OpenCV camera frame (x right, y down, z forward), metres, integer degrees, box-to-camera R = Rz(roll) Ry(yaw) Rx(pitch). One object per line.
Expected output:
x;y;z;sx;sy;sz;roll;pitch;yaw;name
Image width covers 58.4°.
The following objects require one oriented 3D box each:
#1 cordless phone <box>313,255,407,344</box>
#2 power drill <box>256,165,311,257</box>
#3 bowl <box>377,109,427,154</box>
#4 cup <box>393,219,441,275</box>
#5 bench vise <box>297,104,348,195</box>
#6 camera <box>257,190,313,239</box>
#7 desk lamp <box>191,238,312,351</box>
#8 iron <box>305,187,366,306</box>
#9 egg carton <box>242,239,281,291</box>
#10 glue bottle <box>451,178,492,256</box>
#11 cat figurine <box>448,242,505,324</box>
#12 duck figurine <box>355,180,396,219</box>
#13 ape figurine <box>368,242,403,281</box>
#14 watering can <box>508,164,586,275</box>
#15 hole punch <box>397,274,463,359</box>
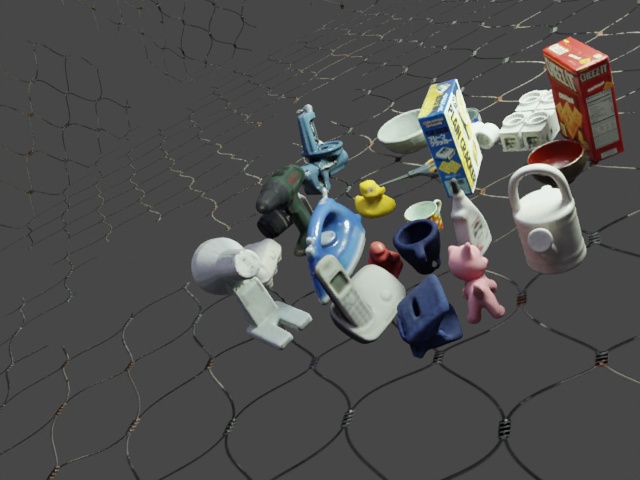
0.069;0.082;1.042;0.093;0.185;0.148;5;44;44;cordless phone
-0.066;-0.068;1.355;0.075;0.209;0.229;-15;33;22;power drill
0.245;-0.283;1.556;0.167;0.075;0.167;-21;31;14;bowl
0.200;0.027;1.106;0.091;0.095;0.117;-22;31;12;cup
-0.012;-0.245;1.566;0.121;0.220;0.207;-11;35;27;bench vise
-0.112;-0.076;1.512;0.137;0.101;0.142;-42;33;-22;camera
-0.147;0.096;1.171;0.202;0.214;0.118;12;49;48;desk lamp
0.011;0.004;1.249;0.118;0.142;0.258;-13;34;25;iron
-0.148;0.062;1.367;0.107;0.069;0.150;-17;32;20;egg carton
0.273;-0.043;1.073;0.037;0.173;0.078;2;42;41;glue bottle
0.261;0.061;0.982;0.067;0.118;0.127;-20;31;14;cat figurine
0.122;-0.105;1.377;0.104;0.086;0.078;3;43;42;duck figurine
0.124;0.044;1.146;0.078;0.092;0.076;-32;30;-5;ape figurine
0.378;-0.039;0.960;0.101;0.194;0.172;-22;31;12;watering can
0.178;0.128;0.976;0.101;0.091;0.108;-23;31;9;hole punch
